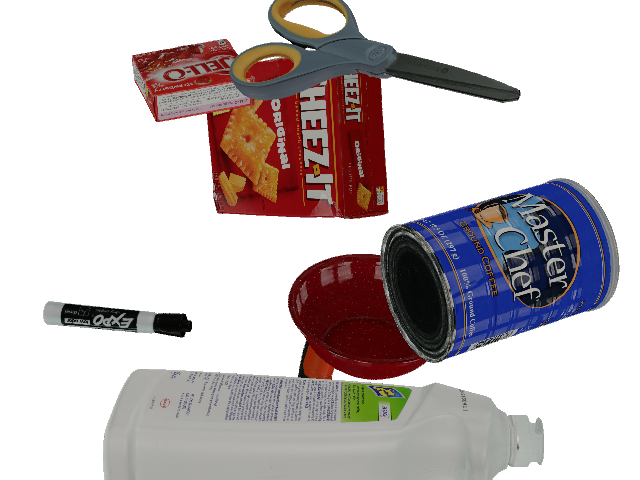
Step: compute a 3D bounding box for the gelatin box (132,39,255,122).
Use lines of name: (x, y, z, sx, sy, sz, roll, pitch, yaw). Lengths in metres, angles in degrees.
gelatin box: (-0.108, -0.137, 0.906, 0.089, 0.030, 0.073, -13, 40, -17)

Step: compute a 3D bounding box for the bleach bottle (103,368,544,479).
bleach bottle: (0.006, 0.121, 0.633, 0.251, 0.068, 0.102, 1, 20, 2)

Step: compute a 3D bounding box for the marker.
marker: (-0.161, 0.063, 0.849, 0.121, 0.020, 0.020, 4, 1, 12)

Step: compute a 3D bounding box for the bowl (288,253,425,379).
bowl: (0.048, 0.081, 1.009, 0.162, 0.055, 0.162, 4, 36, -3)

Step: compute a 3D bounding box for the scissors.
scissors: (0.017, -0.096, 0.624, 0.202, 0.096, 0.016, 43, -10, 44)

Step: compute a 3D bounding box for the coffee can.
coffee can: (0.129, 0.020, 0.779, 0.140, 0.103, 0.103, -16, 6, -20)

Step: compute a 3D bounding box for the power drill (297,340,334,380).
power drill: (0.016, 0.166, 1.247, 0.057, 0.188, 0.185, 15, 10, -43)

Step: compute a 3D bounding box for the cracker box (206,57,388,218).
cracker box: (-0.031, -0.108, 1.119, 0.071, 0.164, 0.214, -11, 10, -41)
